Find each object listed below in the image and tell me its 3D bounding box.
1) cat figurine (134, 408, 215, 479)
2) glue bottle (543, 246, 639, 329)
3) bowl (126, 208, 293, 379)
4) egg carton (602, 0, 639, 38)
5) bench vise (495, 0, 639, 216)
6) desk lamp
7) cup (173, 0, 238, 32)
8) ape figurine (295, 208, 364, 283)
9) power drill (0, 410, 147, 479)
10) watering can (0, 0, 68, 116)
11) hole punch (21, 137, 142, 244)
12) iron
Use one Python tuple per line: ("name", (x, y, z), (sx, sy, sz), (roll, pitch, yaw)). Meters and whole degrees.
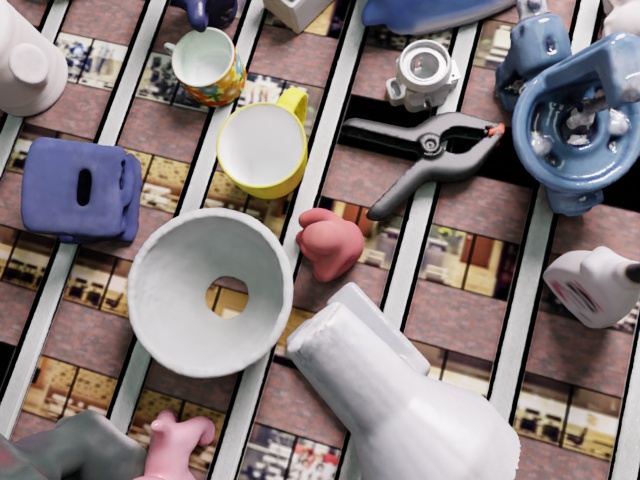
("cat figurine", (-0.152, 0.228, 0.531), (0.067, 0.118, 0.128), (5, 79, 8))
("glue bottle", (0.250, 0.037, 0.499), (0.037, 0.173, 0.078), (-42, 77, -3))
("bowl", (-0.103, 0.056, 0.584), (0.167, 0.075, 0.167), (-1, 78, 6))
("egg carton", (0.372, -0.238, 0.596), (0.150, 0.069, 0.107), (5, 79, 7))
("bench vise", (0.215, -0.138, 0.515), (0.121, 0.220, 0.207), (-32, 76, -1))
("desk lamp", (0.049, 0.129, 0.480), (0.118, 0.213, 0.203), (-43, 77, -3))
("cup", (-0.126, -0.274, 0.645), (0.091, 0.095, 0.118), (-5, 78, 5))
("ape figurine", (0.005, 0.002, 0.574), (0.076, 0.092, 0.078), (2, 78, 7))
("power drill", (-0.237, 0.211, 0.497), (0.229, 0.208, 0.076), (31, 83, 12))
("watering can", (-0.358, -0.216, 0.608), (0.172, 0.194, 0.101), (8, 79, 8))
("hole punch", (-0.252, -0.054, 0.615), (0.101, 0.091, 0.109), (-2, 78, 6))
("iron", (0.158, -0.317, 0.599), (0.258, 0.141, 0.118), (-14, 77, 3))
